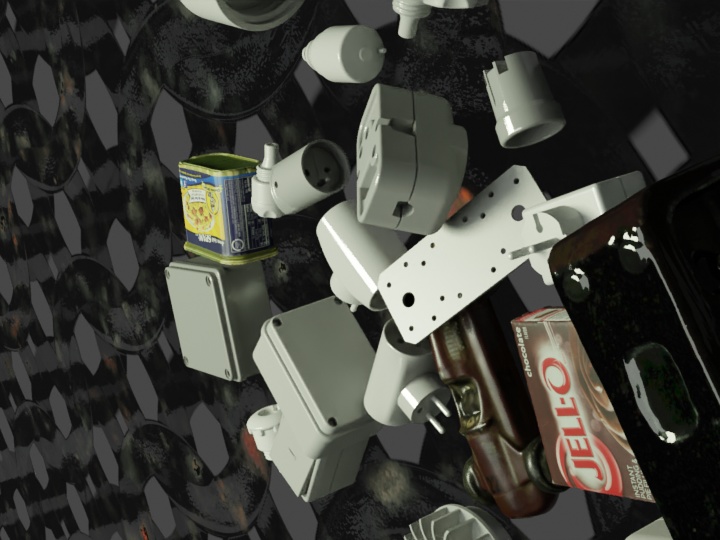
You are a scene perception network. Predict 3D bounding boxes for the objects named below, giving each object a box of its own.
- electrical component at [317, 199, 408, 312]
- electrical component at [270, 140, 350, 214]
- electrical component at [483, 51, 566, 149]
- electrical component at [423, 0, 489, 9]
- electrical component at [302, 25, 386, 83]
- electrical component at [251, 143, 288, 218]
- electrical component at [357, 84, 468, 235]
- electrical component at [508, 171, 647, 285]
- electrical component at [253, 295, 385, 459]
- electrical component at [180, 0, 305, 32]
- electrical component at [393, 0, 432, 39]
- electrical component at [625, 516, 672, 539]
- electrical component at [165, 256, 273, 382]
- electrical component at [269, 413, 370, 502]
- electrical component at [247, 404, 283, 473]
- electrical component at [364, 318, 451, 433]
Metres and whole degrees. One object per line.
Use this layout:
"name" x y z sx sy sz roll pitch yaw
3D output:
"electrical component" 0.000 0.000 0.824 0.077 0.043 0.079 54 143 27
"electrical component" -0.046 -0.072 0.860 0.081 0.043 0.043 -20 88 58
"electrical component" 0.096 -0.101 0.636 0.040 0.040 0.046 -35 69 57
"electrical component" 0.058 -0.190 0.646 0.043 0.043 0.062 27 125 49
"electrical component" -0.016 -0.156 0.778 0.078 0.040 0.040 16 117 53
"electrical component" -0.075 -0.077 0.910 0.035 0.035 0.061 30 126 47
"electrical component" 0.033 -0.071 0.701 0.053 0.059 0.095 113 163 -46
"electrical component" 0.118 -0.018 0.605 0.066 0.077 0.047 -20 87 58
"electrical component" -0.028 0.085 0.875 0.113 0.078 0.057 59 148 21
"electrical component" -0.078 -0.226 0.782 0.060 0.108 0.108 32 130 38
"electrical component" 0.035 -0.179 0.694 0.035 0.035 0.061 46 141 36
"electrical component" 0.190 0.190 0.611 0.054 0.059 0.095 -13 94 58
"electrical component" -0.132 0.043 1.034 0.109 0.056 0.108 7 110 55
"electrical component" -0.035 0.145 0.930 0.061 0.061 0.096 49 141 32
"electrical component" -0.077 0.161 1.019 0.048 0.048 0.062 4 115 56
"electrical component" 0.041 0.087 0.802 0.079 0.044 0.077 48 140 34
